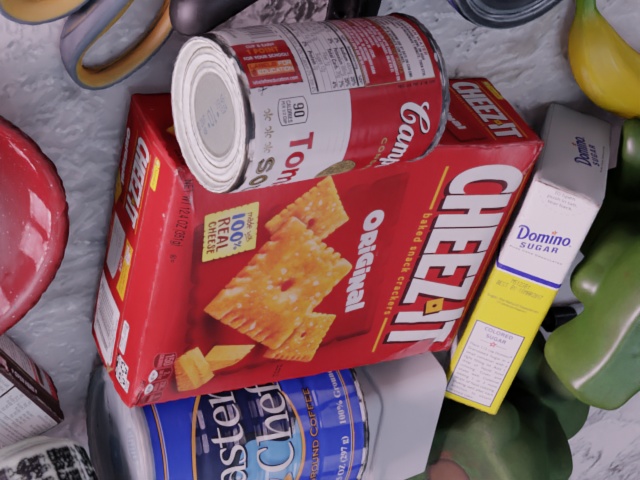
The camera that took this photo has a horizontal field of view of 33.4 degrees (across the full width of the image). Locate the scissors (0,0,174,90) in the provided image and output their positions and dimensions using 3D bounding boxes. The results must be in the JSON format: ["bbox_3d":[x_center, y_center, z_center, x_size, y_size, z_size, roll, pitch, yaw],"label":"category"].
[{"bbox_3d":[-0.062,-0.147,0.431,0.096,0.016,0.202,12,124,-44],"label":"scissors"}]

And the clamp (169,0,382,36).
[{"bbox_3d":[0.021,-0.139,0.477,0.172,0.039,0.120,-45,154,14],"label":"clamp"}]

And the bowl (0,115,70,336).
[{"bbox_3d":[-0.193,-0.011,0.456,0.162,0.055,0.162,-18,138,-17],"label":"bowl"}]

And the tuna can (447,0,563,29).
[{"bbox_3d":[0.093,-0.146,0.517,0.086,0.034,0.086,-18,138,-17],"label":"tuna can"}]

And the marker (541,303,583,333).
[{"bbox_3d":[0.215,0.054,0.812,0.120,0.020,0.020,-6,134,-28],"label":"marker"}]

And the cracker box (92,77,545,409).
[{"bbox_3d":[-0.004,0.001,0.576,0.213,0.072,0.164,-6,134,-28],"label":"cracker box"}]

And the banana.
[{"bbox_3d":[0.209,-0.100,0.635,0.197,0.037,0.070,8,127,-37],"label":"banana"}]

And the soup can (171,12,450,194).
[{"bbox_3d":[-0.004,-0.060,0.461,0.102,0.069,0.069,-12,137,-31],"label":"soup can"}]

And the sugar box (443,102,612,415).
[{"bbox_3d":[0.125,0.014,0.655,0.048,0.093,0.176,22,129,3],"label":"sugar box"}]

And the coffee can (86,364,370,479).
[{"bbox_3d":[-0.056,0.115,0.635,0.140,0.103,0.103,-6,134,-28],"label":"coffee can"}]

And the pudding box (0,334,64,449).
[{"bbox_3d":[-0.208,0.093,0.567,0.113,0.039,0.090,-28,143,-1],"label":"pudding box"}]
